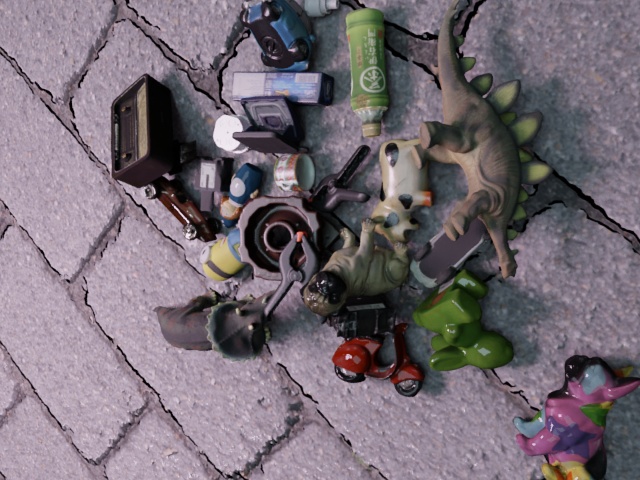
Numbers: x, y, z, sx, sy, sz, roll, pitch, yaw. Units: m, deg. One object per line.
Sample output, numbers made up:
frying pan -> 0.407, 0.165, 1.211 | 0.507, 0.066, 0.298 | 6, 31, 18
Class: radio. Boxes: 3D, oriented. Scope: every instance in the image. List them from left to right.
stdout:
radio -> -0.390, -0.234, 1.173 | 0.131, 0.073, 0.230 | -25, 59, 26

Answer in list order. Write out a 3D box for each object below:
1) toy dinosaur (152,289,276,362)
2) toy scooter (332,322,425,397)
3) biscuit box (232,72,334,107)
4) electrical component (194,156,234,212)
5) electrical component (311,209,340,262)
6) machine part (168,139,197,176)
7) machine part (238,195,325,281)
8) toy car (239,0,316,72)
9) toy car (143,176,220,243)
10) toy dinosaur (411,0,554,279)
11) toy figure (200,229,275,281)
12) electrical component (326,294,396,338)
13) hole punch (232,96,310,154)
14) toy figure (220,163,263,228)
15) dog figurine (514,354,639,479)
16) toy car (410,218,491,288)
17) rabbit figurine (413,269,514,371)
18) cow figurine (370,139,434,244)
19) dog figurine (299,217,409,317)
toy dinosaur -> -0.248, 0.180, 1.129 | 0.405, 0.192, 0.131 | -7, 91, 24
toy scooter -> 0.113, 0.214, 1.027 | 0.184, 0.075, 0.135 | 10, 100, 21
biscuit box -> -0.075, -0.300, 1.068 | 0.203, 0.063, 0.059 | 9, 98, 24
electrical component -> -0.231, -0.122, 1.167 | 0.075, 0.048, 0.119 | 4, 97, 25
electrical component -> -0.001, -0.003, 1.076 | 0.102, 0.045, 0.078 | 38, 90, 15
machine part -> -0.312, -0.185, 1.183 | 0.139, 0.039, 0.084 | -1, 89, 55
machine part -> -0.074, -0.005, 1.038 | 0.180, 0.056, 0.179 | 1, 93, 13
toy car -> -0.073, -0.406, 1.030 | 0.109, 0.103, 0.161 | 3, 142, 43
toy car -> -0.300, -0.071, 1.182 | 0.202, 0.089, 0.053 | 43, 115, 17
toy dinosaur -> 0.254, -0.165, 0.876 | 0.199, 0.105, 0.471 | -19, 91, -8
toy figure -> -0.176, 0.025, 1.141 | 0.180, 0.082, 0.089 | -25, 87, 22
electrical component -> 0.067, 0.128, 1.005 | 0.115, 0.134, 0.058 | -1, 109, -15
hole punch -> -0.098, -0.223, 1.062 | 0.142, 0.115, 0.092 | 2, 79, 25
toy figure -> -0.175, -0.090, 1.142 | 0.154, 0.057, 0.064 | -59, 42, 20
dog figurine -> 0.436, 0.295, 0.869 | 0.219, 0.108, 0.191 | -45, 76, 20
toy car -> 0.245, 0.002, 0.954 | 0.073, 0.056, 0.201 | 47, 109, 12
rabbit figurine -> 0.253, 0.167, 0.938 | 0.170, 0.121, 0.159 | 46, 116, -2
cow figurine -> 0.143, -0.086, 0.977 | 0.127, 0.085, 0.194 | 0, 98, 19
dog figurine -> 0.068, 0.081, 0.953 | 0.172, 0.190, 0.121 | 34, 150, -7
